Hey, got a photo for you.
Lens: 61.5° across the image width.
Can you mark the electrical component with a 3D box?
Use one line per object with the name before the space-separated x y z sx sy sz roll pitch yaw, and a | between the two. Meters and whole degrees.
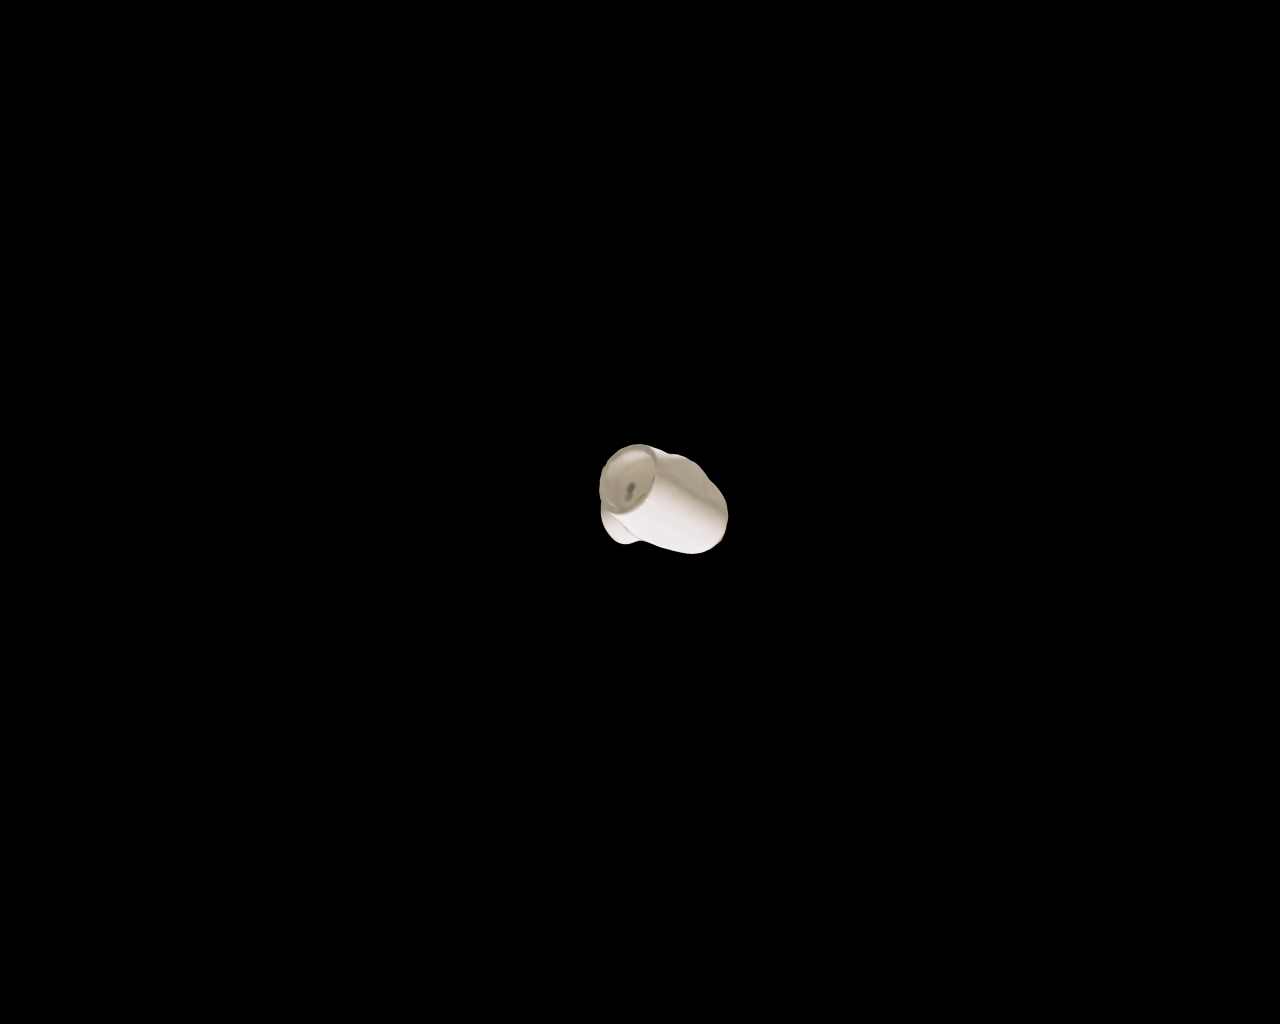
electrical component | 0.001 -0.003 0.650 0.079 0.044 0.077 -17 -29 32
